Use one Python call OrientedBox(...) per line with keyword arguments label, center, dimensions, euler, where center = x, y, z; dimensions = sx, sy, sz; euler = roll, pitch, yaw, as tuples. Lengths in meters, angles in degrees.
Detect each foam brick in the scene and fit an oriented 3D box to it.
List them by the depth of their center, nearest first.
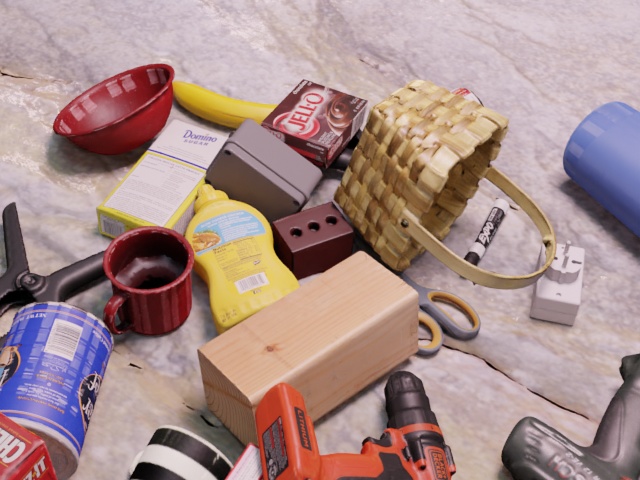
OrientedBox(label="foam brick", center=(-0.008, 0.001, 1.185), dimensions=(0.078, 0.051, 0.053), euler=(-20, 52, -20))

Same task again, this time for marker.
OrientedBox(label="marker", center=(0.187, -0.003, 1.218), dimensions=(0.020, 0.020, 0.121), euler=(21, 50, 17))

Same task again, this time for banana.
OrientedBox(label="banana", center=(-0.101, -0.165, 1.349), dimensions=(0.198, 0.037, 0.069), euler=(10, 29, 5))

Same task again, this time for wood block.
OrientedBox(label="wood block", center=(-0.008, 0.109, 1.053), dimensions=(0.205, 0.090, 0.091), euler=(-30, 47, -26))

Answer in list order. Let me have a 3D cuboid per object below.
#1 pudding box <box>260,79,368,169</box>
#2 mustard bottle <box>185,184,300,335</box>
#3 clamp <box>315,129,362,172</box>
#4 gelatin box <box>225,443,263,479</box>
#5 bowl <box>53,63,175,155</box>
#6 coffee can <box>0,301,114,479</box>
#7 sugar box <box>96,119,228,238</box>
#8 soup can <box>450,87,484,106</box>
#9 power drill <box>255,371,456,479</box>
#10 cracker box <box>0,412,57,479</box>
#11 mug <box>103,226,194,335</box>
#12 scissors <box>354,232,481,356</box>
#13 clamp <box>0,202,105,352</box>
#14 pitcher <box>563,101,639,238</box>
OrientedBox(label="pudding box", center=(-0.006, -0.139, 1.263), dimensions=(0.090, 0.039, 0.113), euler=(22, 42, 16))
OrientedBox(label="mustard bottle", center=(-0.094, 0.014, 1.154), dimensions=(0.096, 0.058, 0.192), euler=(-20, 57, -12))
OrientedBox(label="clamp", center=(0.054, -0.106, 1.295), dimensions=(0.171, 0.039, 0.120), euler=(25, 49, 8))
OrientedBox(label="gelatin box", center=(-0.072, 0.238, 0.950), dimensions=(0.030, 0.073, 0.089), euler=(22, 50, 16))
OrientedBox(label="bowl", center=(-0.238, -0.150, 1.290), dimensions=(0.162, 0.055, 0.162), euler=(-18, 31, 11))
OrientedBox(label="coffee can", center=(-0.262, 0.144, 1.009), dimensions=(0.103, 0.103, 0.140), euler=(6, 47, 3))
OrientedBox(label="sugar box", center=(-0.174, -0.063, 1.244), dimensions=(0.093, 0.048, 0.176), euler=(20, 46, 15))
OrientedBox(label="soup can", center=(0.146, -0.139, 1.309), dimensions=(0.102, 0.068, 0.069), euler=(-29, 55, -26))
OrientedBox(label="power drill", center=(0.036, 0.184, 0.967), dimensions=(0.187, 0.057, 0.184), euler=(15, 41, -27))
OrientedBox(label="cracker box", center=(-0.288, 0.204, 0.877), dimensions=(0.164, 0.214, 0.072), euler=(26, 52, 20))
OrientedBox(label="mug", center=(-0.182, 0.053, 1.110), dimensions=(0.093, 0.081, 0.117), euler=(24, 51, 19))
OrientedBox(label="scissors", center=(0.079, 0.058, 1.160), dimensions=(0.202, 0.016, 0.096), euler=(31, 53, 24))
OrientedBox(label="clamp", center=(-0.295, 0.052, 1.138), dimensions=(0.164, 0.036, 0.210), euler=(10, 50, 6))
OrientedBox(label="pitcher", center=(0.403, -0.059, 1.208), dimensions=(0.148, 0.145, 0.243), euler=(5, 32, -47))
